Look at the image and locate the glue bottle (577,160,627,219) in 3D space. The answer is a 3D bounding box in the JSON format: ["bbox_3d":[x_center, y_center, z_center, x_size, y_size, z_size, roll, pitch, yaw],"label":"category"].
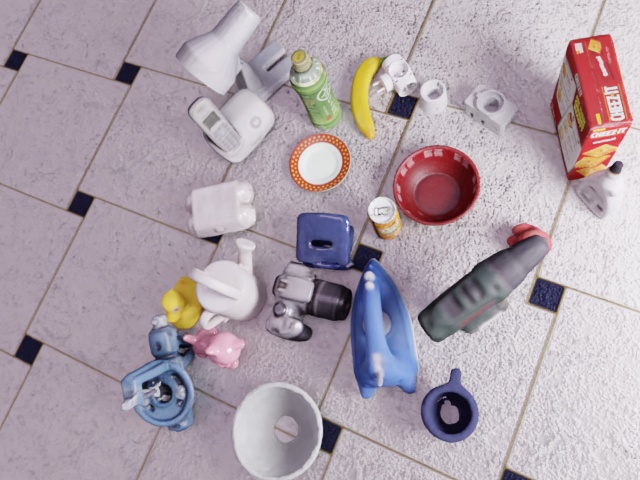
[{"bbox_3d":[0.482,-0.094,0.964,0.037,0.173,0.078,-34,69,2],"label":"glue bottle"}]

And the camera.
[{"bbox_3d":[-0.018,0.120,1.058,0.136,0.101,0.143,12,77,16],"label":"camera"}]

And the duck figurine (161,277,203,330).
[{"bbox_3d":[-0.278,0.120,1.127,0.077,0.086,0.104,5,75,15],"label":"duck figurine"}]

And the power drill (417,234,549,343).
[{"bbox_3d":[0.266,0.088,0.943,0.229,0.209,0.075,-37,69,1],"label":"power drill"}]

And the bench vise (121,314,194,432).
[{"bbox_3d":[-0.304,0.240,1.026,0.121,0.220,0.207,-29,70,4],"label":"bench vise"}]

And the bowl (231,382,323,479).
[{"bbox_3d":[-0.069,0.339,1.021,0.167,0.075,0.167,-4,74,12],"label":"bowl"}]

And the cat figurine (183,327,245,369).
[{"bbox_3d":[-0.194,0.199,1.067,0.127,0.118,0.067,14,78,17],"label":"cat figurine"}]

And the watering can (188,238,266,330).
[{"bbox_3d":[-0.175,0.080,1.056,0.100,0.194,0.173,4,75,14],"label":"watering can"}]

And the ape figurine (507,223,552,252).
[{"bbox_3d":[0.370,0.004,1.006,0.076,0.092,0.078,4,75,14],"label":"ape figurine"}]

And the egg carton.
[{"bbox_3d":[-0.203,-0.062,1.170,0.150,0.069,0.107,-12,72,10],"label":"egg carton"}]

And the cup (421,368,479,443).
[{"bbox_3d":[0.219,0.276,0.961,0.091,0.095,0.118,8,76,15],"label":"cup"}]

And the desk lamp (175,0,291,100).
[{"bbox_3d":[-0.168,-0.376,1.175,0.203,0.214,0.117,-43,69,-1],"label":"desk lamp"}]

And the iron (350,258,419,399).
[{"bbox_3d":[0.098,0.141,1.003,0.118,0.142,0.258,-10,72,10],"label":"iron"}]

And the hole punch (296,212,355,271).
[{"bbox_3d":[0.010,0.004,1.090,0.108,0.091,0.101,4,75,14],"label":"hole punch"}]

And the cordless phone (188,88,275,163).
[{"bbox_3d":[-0.182,-0.253,1.158,0.094,0.185,0.148,36,85,20],"label":"cordless phone"}]
